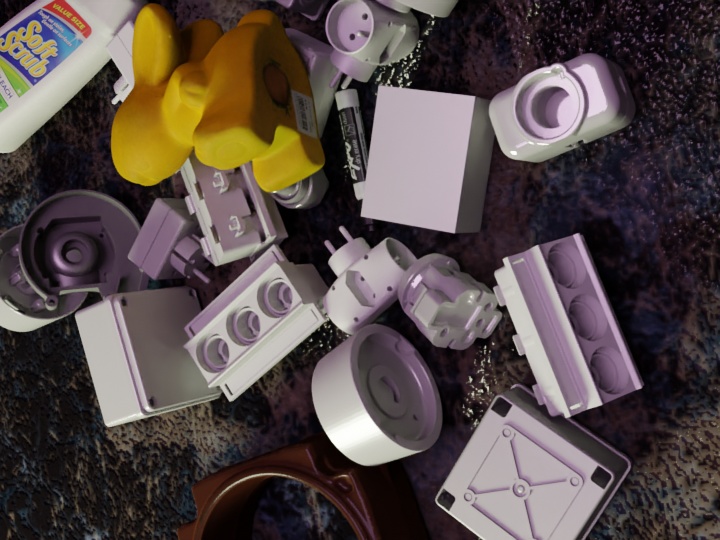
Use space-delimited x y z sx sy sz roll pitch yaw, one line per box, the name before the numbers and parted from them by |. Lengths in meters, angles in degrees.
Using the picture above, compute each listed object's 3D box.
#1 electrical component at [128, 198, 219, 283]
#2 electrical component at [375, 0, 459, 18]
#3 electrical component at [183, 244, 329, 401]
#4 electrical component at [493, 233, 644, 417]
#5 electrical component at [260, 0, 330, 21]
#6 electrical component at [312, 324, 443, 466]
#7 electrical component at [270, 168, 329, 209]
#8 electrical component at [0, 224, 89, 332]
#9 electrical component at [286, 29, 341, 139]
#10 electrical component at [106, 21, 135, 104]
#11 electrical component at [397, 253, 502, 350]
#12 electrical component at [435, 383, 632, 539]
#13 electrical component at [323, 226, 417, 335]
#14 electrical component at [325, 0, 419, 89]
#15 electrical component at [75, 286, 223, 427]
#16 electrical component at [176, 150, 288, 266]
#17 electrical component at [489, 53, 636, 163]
electrical component | -0.159 -0.018 0.978 0.077 0.047 0.065 37 109 22
electrical component | 0.033 -0.235 0.831 0.108 0.108 0.060 38 115 21
electrical component | -0.085 0.046 0.932 0.121 0.063 0.078 -41 74 24
electrical component | 0.151 0.043 0.800 0.063 0.079 0.121 -32 76 56
electrical component | -0.059 -0.272 0.910 0.100 0.048 0.099 37 109 22
electrical component | 0.009 0.105 0.863 0.060 0.108 0.108 -32 78 32
electrical component | -0.057 -0.073 0.911 0.043 0.062 0.043 1 93 29
electrical component | -0.320 0.009 1.041 0.064 0.099 0.099 -28 79 33
electrical component | -0.059 -0.150 0.913 0.062 0.061 0.096 30 114 24
electrical component | -0.201 -0.171 0.992 0.076 0.047 0.083 -40 74 24
electrical component | 0.066 0.023 0.847 0.057 0.078 0.058 45 113 40
electrical component | 0.132 0.162 0.825 0.109 0.056 0.108 35 107 22
electrical component | 0.000 0.000 0.895 0.077 0.043 0.079 -43 73 23
electrical component | 0.001 -0.178 0.865 0.043 0.077 0.079 44 115 19
electrical component | -0.187 0.075 0.964 0.056 0.109 0.108 -21 83 30
electrical component | -0.117 -0.070 0.936 0.121 0.063 0.079 69 158 8
electrical component | 0.148 -0.119 0.799 0.095 0.059 0.053 -22 82 28
